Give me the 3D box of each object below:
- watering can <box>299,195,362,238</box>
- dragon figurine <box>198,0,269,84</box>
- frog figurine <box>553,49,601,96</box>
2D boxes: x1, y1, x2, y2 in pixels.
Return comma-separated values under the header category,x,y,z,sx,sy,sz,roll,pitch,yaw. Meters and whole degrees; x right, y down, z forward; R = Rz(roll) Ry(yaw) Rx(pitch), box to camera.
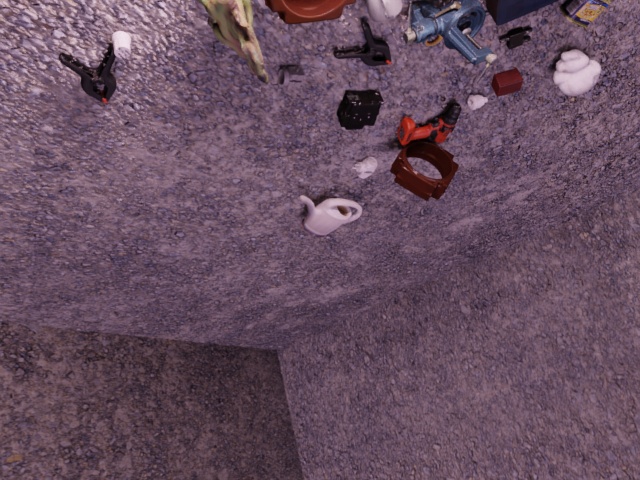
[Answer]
category,x,y,z,sx,sy,sz,roll,pitch,yaw
watering can,0.006,-0.101,2.009,0.347,0.106,0.221,7,146,-41
dragon figurine,-0.168,-0.427,1.095,0.122,0.247,0.403,-23,152,4
frog figurine,0.800,-0.523,1.601,0.137,0.124,0.158,-3,170,18
